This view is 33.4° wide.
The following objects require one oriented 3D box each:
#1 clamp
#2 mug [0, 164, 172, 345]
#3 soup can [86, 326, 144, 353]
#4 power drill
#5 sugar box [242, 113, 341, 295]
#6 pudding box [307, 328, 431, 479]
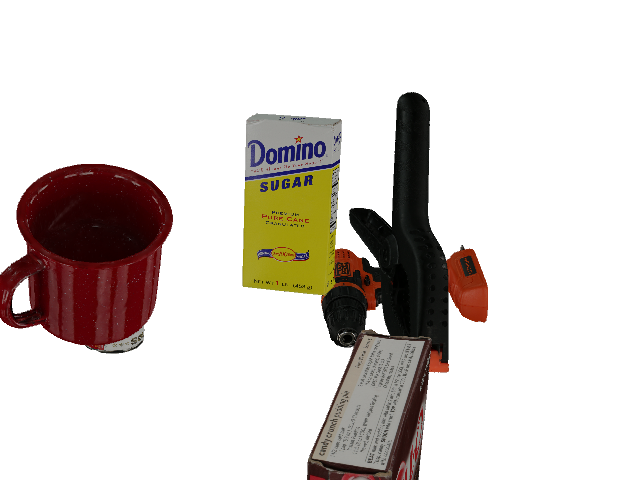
[{"bbox_3d":[0.068,0.002,0.825,0.036,0.210,0.165,1,-41,-15],"label":"clamp"},{"bbox_3d":[-0.151,0.017,0.666,0.093,0.082,0.117,37,48,23],"label":"mug"},{"bbox_3d":[-0.217,0.059,1.114,0.068,0.102,0.068,4,22,-2],"label":"soup can"},{"bbox_3d":[0.094,0.062,1.225,0.187,0.057,0.184,-1,28,-1],"label":"power drill"},{"bbox_3d":[-0.030,-0.037,1.085,0.093,0.176,0.048,5,16,13],"label":"sugar box"},{"bbox_3d":[0.022,0.105,0.473,0.039,0.090,0.113,8,25,9],"label":"pudding box"}]
